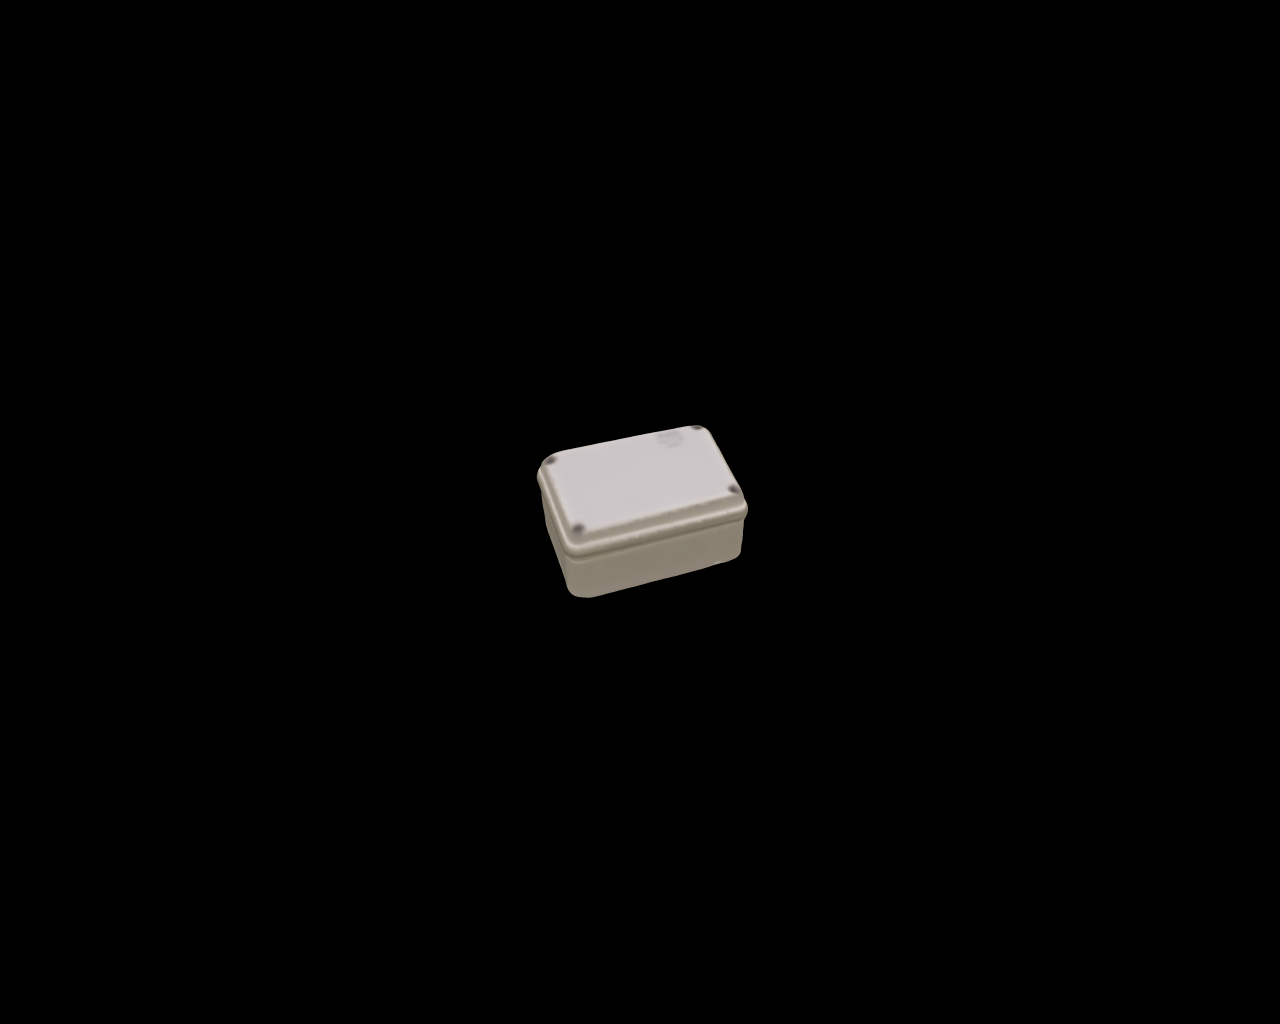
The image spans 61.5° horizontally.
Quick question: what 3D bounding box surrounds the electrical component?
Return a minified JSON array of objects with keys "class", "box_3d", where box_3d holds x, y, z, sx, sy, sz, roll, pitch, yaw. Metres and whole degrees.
[{"class":"electrical component","box_3d":[0.001,-0.003,0.650,0.113,0.057,0.078,-13,47,-12]}]
